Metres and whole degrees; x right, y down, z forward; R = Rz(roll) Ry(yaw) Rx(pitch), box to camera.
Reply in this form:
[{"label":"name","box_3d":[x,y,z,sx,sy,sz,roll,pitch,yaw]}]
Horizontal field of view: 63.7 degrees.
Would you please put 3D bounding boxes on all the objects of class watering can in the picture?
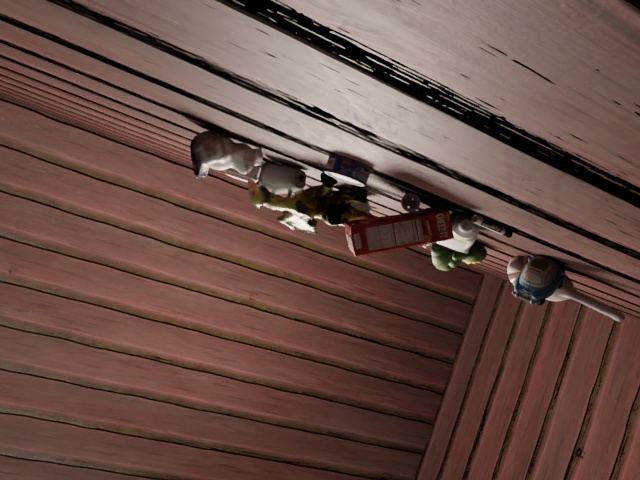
[{"label":"watering can","box_3d":[0.708,0.139,1.542,0.223,0.103,0.351,19,-172,-38]}]

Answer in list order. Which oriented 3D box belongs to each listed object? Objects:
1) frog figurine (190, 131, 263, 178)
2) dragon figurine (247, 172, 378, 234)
[{"label":"frog figurine","box_3d":[-0.220,-0.208,1.216,0.159,0.124,0.136,-17,169,-2]},{"label":"dragon figurine","box_3d":[0.004,-0.067,1.331,0.408,0.124,0.240,22,160,-23]}]
